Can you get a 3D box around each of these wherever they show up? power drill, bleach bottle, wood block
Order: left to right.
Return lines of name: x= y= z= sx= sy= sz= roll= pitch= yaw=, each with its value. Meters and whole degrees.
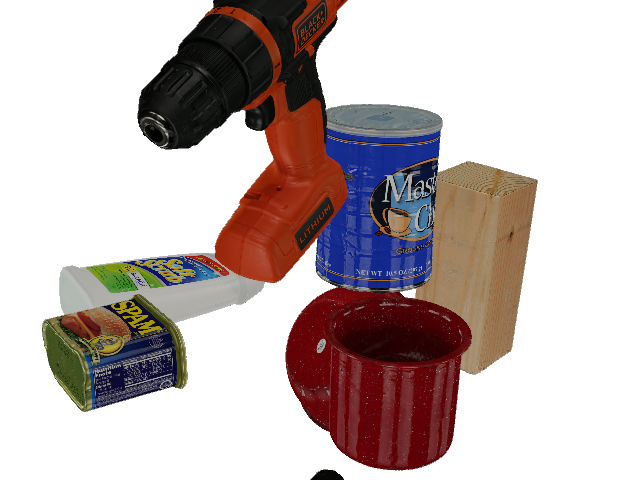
bleach bottle: x=-0.168 y=0.052 z=1.246 sx=0.250 sy=0.068 sz=0.103 roll=-13 pitch=33 yaw=-32
power drill: x=-0.035 y=-0.064 z=0.636 sx=0.057 sy=0.188 sz=0.184 roll=24 pitch=51 yaw=22
wood block: x=0.168 y=0.029 z=1.177 sx=0.090 sy=0.206 sz=0.090 roll=19 pitch=25 yaw=33

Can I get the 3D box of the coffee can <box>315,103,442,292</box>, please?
coffee can: x=0.049 y=-0.038 z=0.916 sx=0.103 sy=0.140 sz=0.103 roll=2 pitch=18 yaw=-1

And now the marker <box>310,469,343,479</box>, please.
marker: x=-0.023 y=0.135 z=0.474 sx=0.020 sy=0.020 sz=0.120 roll=0 pitch=17 yaw=32

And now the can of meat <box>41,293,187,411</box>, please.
can of meat: x=-0.167 y=0.089 z=0.857 sx=0.083 sy=0.057 sz=0.102 roll=-13 pitch=24 yaw=-29

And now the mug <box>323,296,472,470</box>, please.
mug: x=0.052 y=0.088 z=0.693 sx=0.093 sy=0.081 sz=0.117 roll=12 pitch=25 yaw=23

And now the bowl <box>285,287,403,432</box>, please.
bowl: x=0.017 y=0.109 z=1.061 sx=0.162 sy=0.162 sz=0.055 roll=0 pitch=-17 yaw=44
